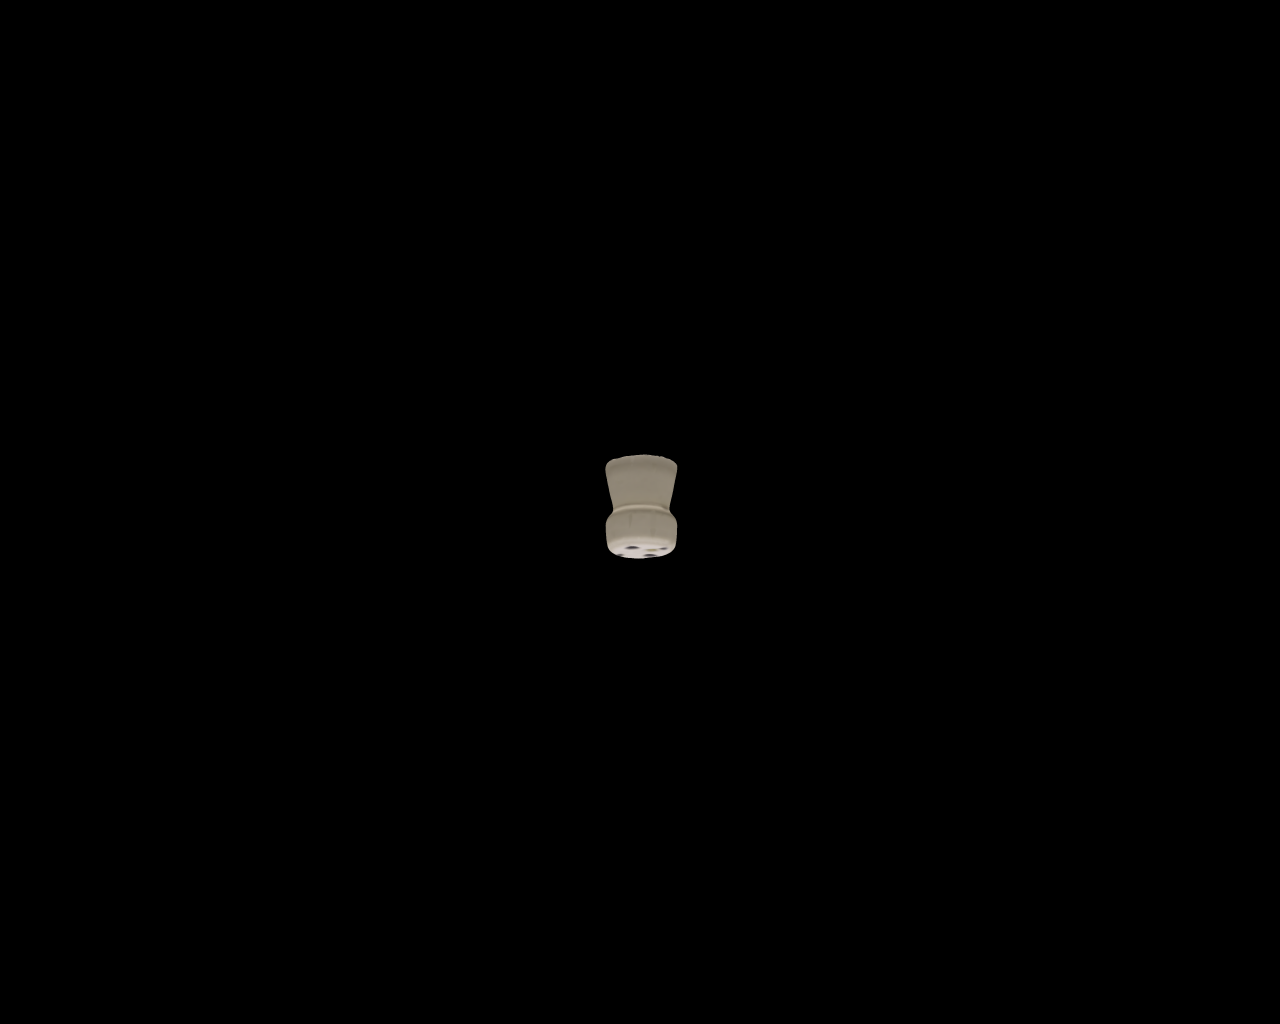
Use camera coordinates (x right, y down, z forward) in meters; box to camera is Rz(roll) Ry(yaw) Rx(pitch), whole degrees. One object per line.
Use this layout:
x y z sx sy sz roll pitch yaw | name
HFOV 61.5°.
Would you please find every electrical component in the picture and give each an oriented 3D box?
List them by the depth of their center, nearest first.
0.001 -0.003 0.650 0.045 0.055 0.045 0 -16 0 | electrical component
